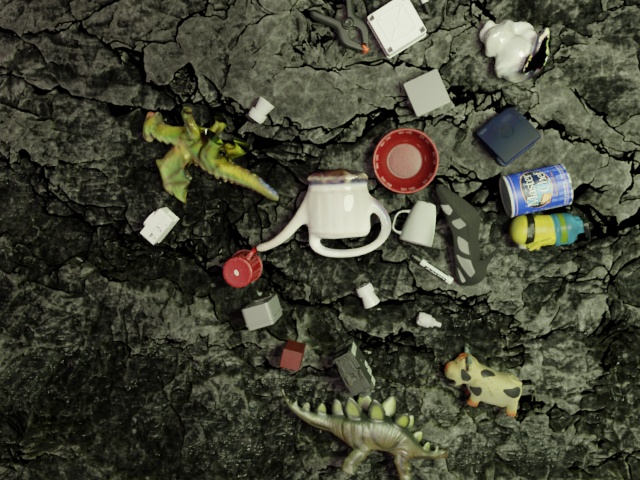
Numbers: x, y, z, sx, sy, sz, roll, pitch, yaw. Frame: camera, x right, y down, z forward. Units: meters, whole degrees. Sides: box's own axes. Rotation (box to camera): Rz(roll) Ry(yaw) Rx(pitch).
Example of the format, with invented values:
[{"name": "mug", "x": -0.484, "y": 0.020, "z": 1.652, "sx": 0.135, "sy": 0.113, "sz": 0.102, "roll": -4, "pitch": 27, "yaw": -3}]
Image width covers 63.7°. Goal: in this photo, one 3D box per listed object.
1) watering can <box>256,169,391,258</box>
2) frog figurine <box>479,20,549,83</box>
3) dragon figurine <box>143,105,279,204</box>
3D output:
[{"name": "watering can", "x": 0.004, "y": -0.065, "z": 1.301, "sx": 0.347, "sy": 0.104, "sz": 0.223, "roll": -1, "pitch": 95, "yaw": 7}, {"name": "frog figurine", "x": 0.452, "y": -0.451, "z": 1.224, "sx": 0.161, "sy": 0.123, "sz": 0.135, "roll": 33, "pitch": 112, "yaw": 39}, {"name": "dragon figurine", "x": -0.314, "y": -0.195, "z": 1.350, "sx": 0.239, "sy": 0.124, "sz": 0.411, "roll": -41, "pitch": 88, "yaw": 27}]
